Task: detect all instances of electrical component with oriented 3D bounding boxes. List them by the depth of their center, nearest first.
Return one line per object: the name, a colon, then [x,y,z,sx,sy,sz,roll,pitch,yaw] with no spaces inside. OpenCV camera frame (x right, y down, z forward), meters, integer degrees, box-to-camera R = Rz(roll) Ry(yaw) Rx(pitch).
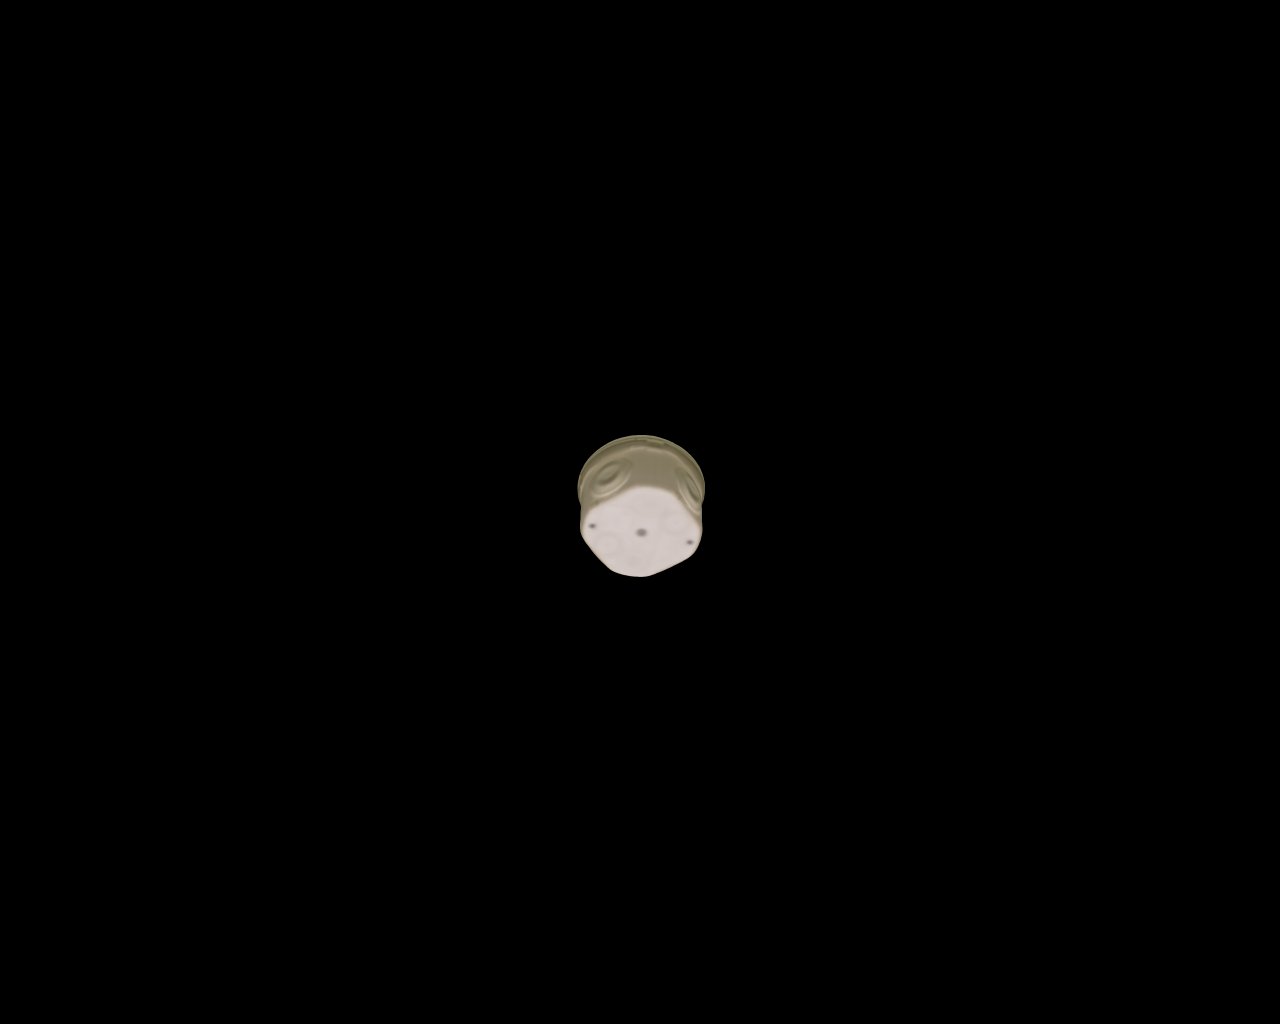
electrical component: [0.001,-0.003,0.650,0.080,0.080,0.051,0,38,0]
